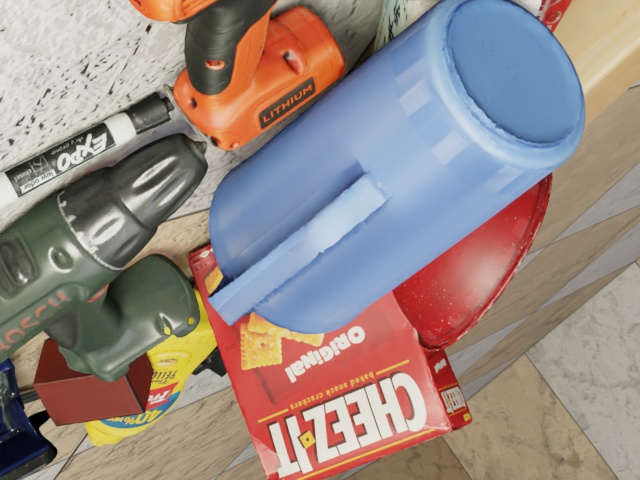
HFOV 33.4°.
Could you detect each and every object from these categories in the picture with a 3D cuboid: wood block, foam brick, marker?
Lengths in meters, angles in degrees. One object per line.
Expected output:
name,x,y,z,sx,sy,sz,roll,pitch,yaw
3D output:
wood block,0.250,-0.192,0.866,0.206,0.090,0.090,-44,161,28
foam brick,-0.181,0.110,0.854,0.078,0.053,0.051,-9,128,9
marker,-0.139,-0.053,0.620,0.121,0.020,0.020,-30,163,-15

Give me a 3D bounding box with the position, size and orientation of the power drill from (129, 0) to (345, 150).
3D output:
power drill,-0.018,-0.137,0.556,0.184,0.057,0.188,-34,162,-16

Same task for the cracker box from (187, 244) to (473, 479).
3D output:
cracker box,0.003,0.077,0.859,0.164,0.214,0.072,-25,168,20

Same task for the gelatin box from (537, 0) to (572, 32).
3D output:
gelatin box,0.136,-0.170,0.754,0.073,0.030,0.089,2,153,-11

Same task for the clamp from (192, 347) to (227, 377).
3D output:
clamp,-0.136,0.124,1.087,0.120,0.039,0.172,-33,161,-26

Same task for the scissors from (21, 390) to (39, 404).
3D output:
scissors,-0.205,0.117,0.973,0.096,0.016,0.201,-43,162,19

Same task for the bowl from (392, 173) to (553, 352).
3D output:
bowl,0.094,-0.004,0.759,0.162,0.055,0.162,-56,-170,15

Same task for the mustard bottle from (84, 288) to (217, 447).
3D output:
mustard bottle,-0.162,0.120,0.941,0.096,0.058,0.192,5,134,-37

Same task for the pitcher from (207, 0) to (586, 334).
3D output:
pitcher,0.035,-0.036,0.639,0.144,0.149,0.243,13,151,-27
